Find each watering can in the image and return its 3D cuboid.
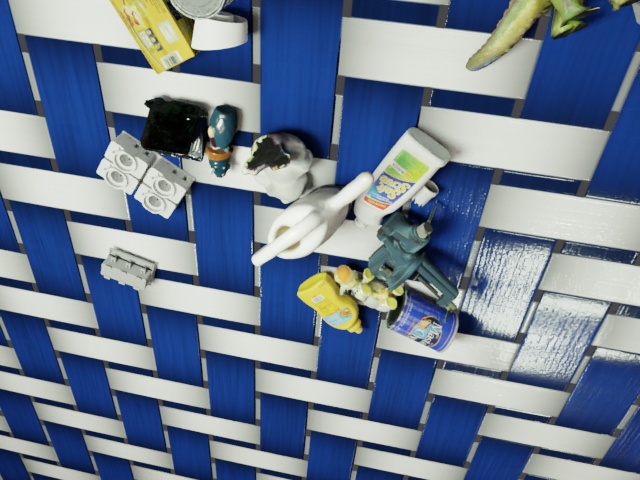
[{"bbox_3d":[0.003,-0.052,1.035,0.343,0.228,0.104,-34,94,30],"label":"watering can"}]

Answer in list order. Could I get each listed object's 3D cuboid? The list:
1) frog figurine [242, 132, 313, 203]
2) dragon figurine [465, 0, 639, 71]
[{"bbox_3d":[-0.073,-0.149,1.076,0.136,0.125,0.157,-25,153,18],"label":"frog figurine"},{"bbox_3d":[0.354,-0.434,0.764,0.407,0.123,0.242,-14,98,46],"label":"dragon figurine"}]
